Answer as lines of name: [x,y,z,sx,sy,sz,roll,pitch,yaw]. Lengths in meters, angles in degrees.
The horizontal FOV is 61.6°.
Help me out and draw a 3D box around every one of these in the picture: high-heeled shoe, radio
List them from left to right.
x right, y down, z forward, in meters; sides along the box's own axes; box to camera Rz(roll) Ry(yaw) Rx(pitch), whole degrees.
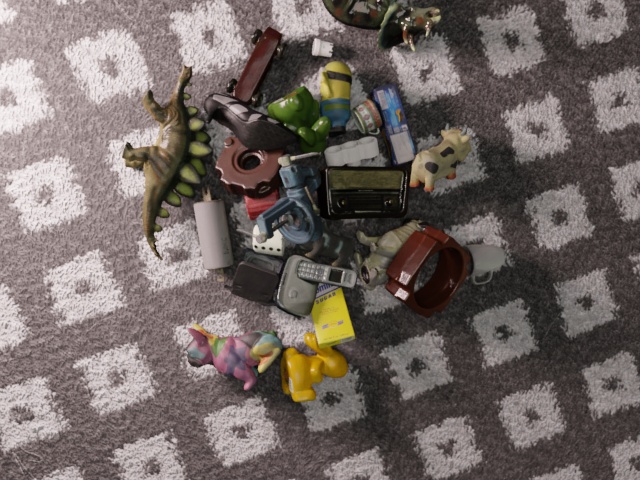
high-heeled shoe: [-0.166,-0.293,1.303,0.249,0.145,0.086,15,128,-2]
radio: [0.108,-0.117,1.349,0.230,0.073,0.131,-2,95,-20]

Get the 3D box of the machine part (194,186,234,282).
machine part: [-0.265,-0.014,1.343,0.079,0.079,0.243,-9,94,-5]

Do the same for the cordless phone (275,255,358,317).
cordless phone: [-0.007,0.122,1.316,0.184,0.088,0.146,8,65,13]

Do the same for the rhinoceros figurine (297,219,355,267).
rhinoceros figurine: [-0.003,-0.004,1.372,0.190,0.073,0.112,28,92,-7]

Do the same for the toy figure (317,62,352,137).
toy figure: [0.041,-0.354,1.350,0.089,0.082,0.180,-7,90,-16]

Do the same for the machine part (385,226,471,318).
machine part: [0.272,0.080,1.354,0.200,0.087,0.201,35,88,-43]

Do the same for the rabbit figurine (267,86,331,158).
rabbit figurine: [-0.029,-0.282,1.325,0.121,0.159,0.170,-33,112,-12]

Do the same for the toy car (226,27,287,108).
toy car: [-0.156,-0.427,1.338,0.089,0.053,0.202,27,95,4]

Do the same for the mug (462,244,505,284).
mug: [0.433,0.059,1.416,0.107,0.081,0.109,-11,91,-14]

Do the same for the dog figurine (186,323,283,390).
dog figurine: [-0.227,0.266,1.354,0.219,0.108,0.191,39,90,-4]

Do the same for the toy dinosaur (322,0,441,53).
toy dinosaur: [0.094,-0.592,1.326,0.405,0.131,0.192,18,92,0]

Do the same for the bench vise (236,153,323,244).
bench vise: [-0.074,-0.074,1.237,0.129,0.240,0.223,10,122,33]

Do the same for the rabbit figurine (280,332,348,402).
rabbit figurine: [-0.012,0.321,1.389,0.173,0.122,0.162,-5,85,-19]

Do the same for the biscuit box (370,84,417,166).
biscuit box: [0.189,-0.293,1.376,0.059,0.063,0.202,-18,95,-4]

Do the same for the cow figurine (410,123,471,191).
cow figurine: [0.311,-0.214,1.363,0.195,0.086,0.127,-28,129,-32]

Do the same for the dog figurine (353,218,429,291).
dog figurine: [0.198,0.038,1.391,0.190,0.121,0.172,-10,129,-22]

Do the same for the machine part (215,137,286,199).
machine part: [-0.166,-0.187,1.311,0.179,0.056,0.179,-3,67,8]

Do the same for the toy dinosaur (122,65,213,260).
toy dinosaur: [-0.375,-0.191,1.310,0.198,0.105,0.471,19,96,-10]

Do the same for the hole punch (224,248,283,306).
hole punch: [-0.160,0.092,1.366,0.142,0.092,0.115,19,121,-9]
